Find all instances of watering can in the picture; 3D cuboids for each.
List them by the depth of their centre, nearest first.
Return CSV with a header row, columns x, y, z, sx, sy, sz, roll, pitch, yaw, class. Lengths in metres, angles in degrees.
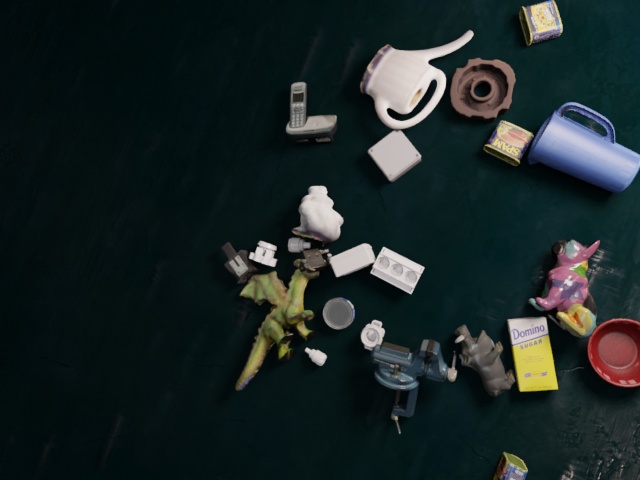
x,y,z,sx,sy,sz,roll,pitch,yaw,class
0.255,-0.472,1.434,0.226,0.103,0.349,32,85,15,watering can

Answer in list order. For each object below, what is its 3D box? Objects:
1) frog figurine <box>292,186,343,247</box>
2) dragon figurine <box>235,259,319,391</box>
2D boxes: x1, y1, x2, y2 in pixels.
x,y,z,sx,sy,sz,roll,pitch,yaw,class
0.004,-0.073,1.443,0.137,0.122,0.161,22,80,-18,frog figurine
-0.141,0.210,1.467,0.409,0.120,0.247,-40,60,5,dragon figurine
